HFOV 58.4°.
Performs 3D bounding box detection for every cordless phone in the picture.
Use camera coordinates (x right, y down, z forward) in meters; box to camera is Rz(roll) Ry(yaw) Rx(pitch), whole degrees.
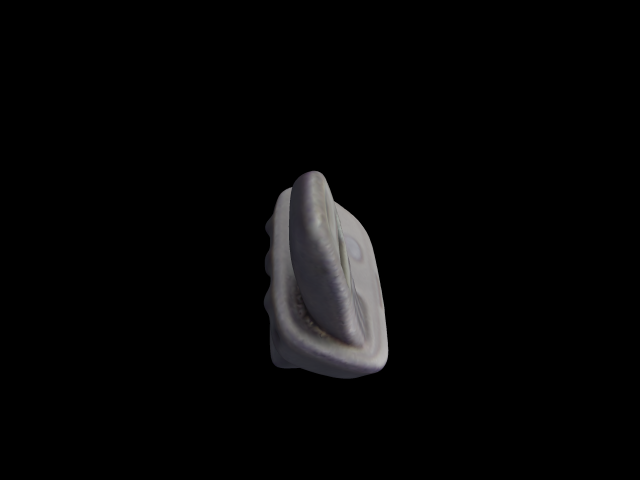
[{"bbox_3d":[0.004,0.001,0.400,0.094,0.185,0.147,-5,53,-4],"label":"cordless phone"}]
